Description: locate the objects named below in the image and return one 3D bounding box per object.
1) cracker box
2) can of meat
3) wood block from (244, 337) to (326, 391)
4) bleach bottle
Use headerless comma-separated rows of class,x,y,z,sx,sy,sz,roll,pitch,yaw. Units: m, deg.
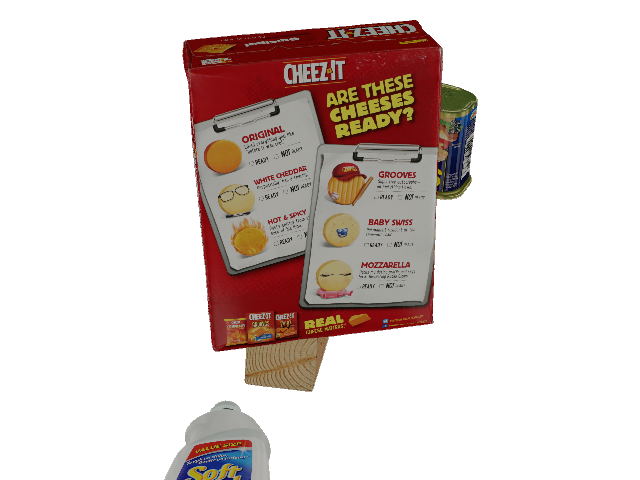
cracker box,-0.005,-0.036,0.740,0.164,0.214,0.072,-6,29,-8
can of meat,0.084,-0.092,0.929,0.102,0.084,0.057,17,36,21
wood block,-0.037,0.114,1.431,0.091,0.090,0.206,6,19,5
bleach bottle,-0.092,0.212,0.875,0.102,0.068,0.251,-1,24,-1
